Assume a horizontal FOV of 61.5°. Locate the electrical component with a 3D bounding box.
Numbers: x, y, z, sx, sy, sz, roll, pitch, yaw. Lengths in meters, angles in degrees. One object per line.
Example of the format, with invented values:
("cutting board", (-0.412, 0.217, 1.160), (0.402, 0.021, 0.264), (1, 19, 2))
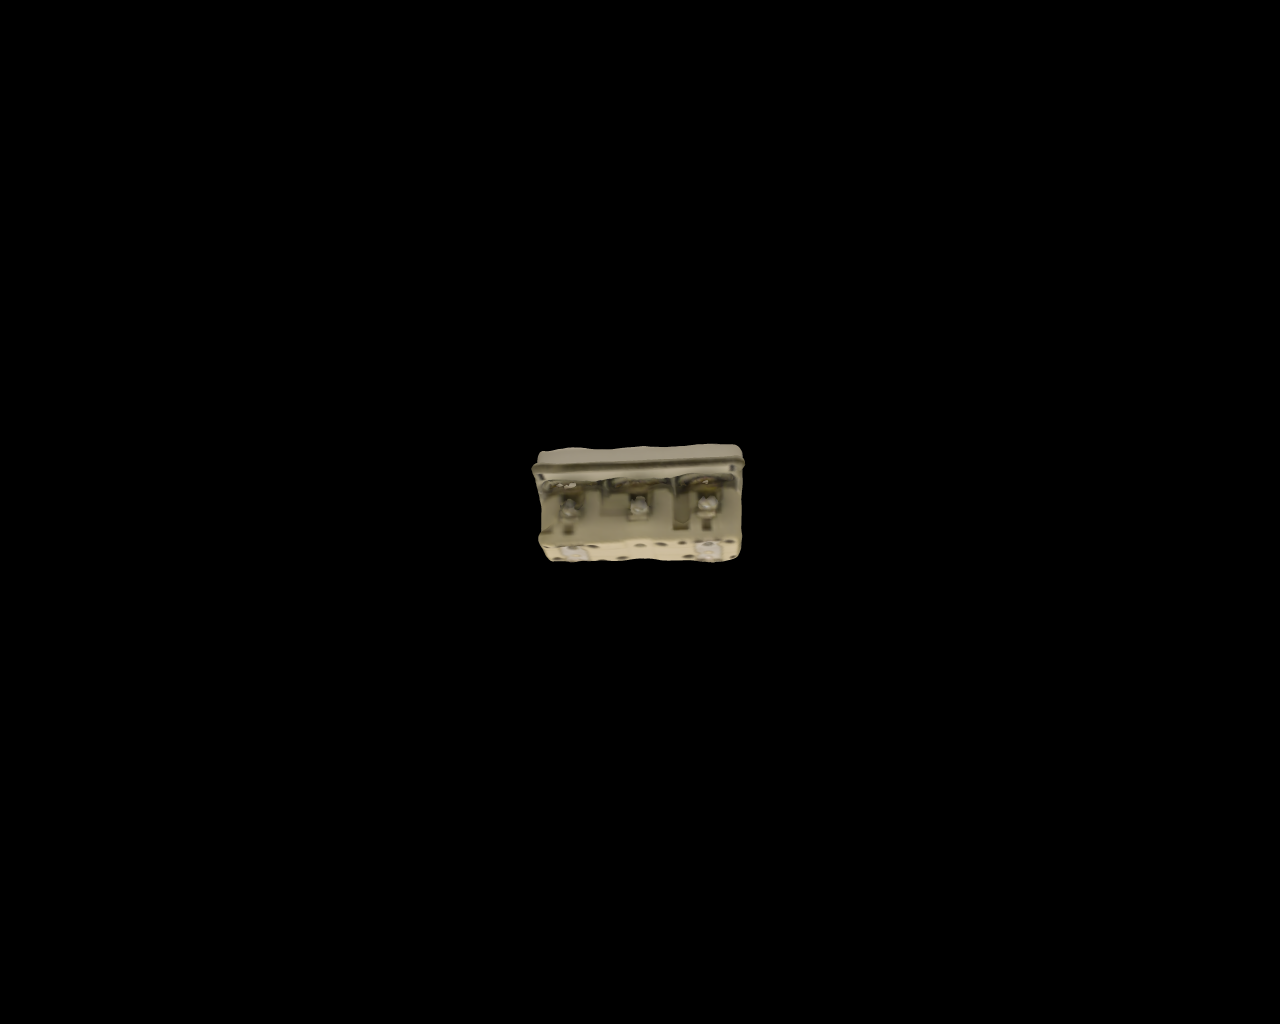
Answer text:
("electrical component", (0.001, -0.003, 0.650), (0.121, 0.063, 0.078), (-1, -19, 2))
